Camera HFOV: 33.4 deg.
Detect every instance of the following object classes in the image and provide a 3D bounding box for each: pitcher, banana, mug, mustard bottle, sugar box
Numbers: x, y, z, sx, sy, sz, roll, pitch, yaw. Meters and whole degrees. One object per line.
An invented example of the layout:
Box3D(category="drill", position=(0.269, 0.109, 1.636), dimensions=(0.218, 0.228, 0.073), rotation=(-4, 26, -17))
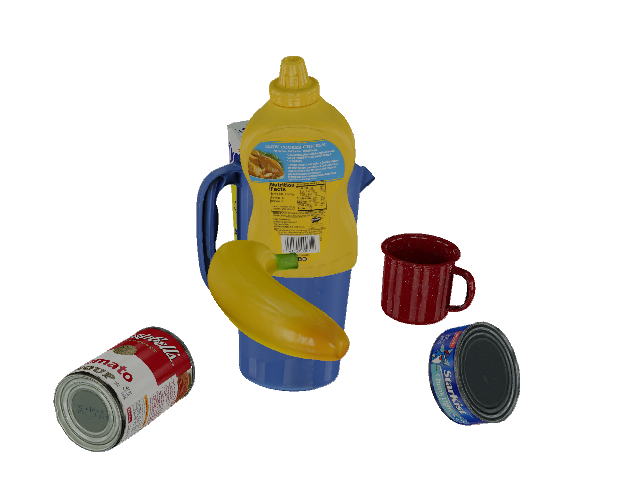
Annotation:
Box3D(category="pitcher", position=(-0.038, 0.029, 1.114), dimensions=(0.149, 0.243, 0.144), rotation=(8, 14, 21))
Box3D(category="banana", position=(-0.034, 0.030, 0.661), dimensions=(0.069, 0.037, 0.198), rotation=(-4, 16, -9))
Box3D(category="mug", position=(0.125, 0.049, 1.250), dimensions=(0.117, 0.081, 0.093), rotation=(14, 25, 22))
Box3D(category="mustard bottle", position=(-0.018, -0.062, 0.897), dimensions=(0.096, 0.192, 0.058), rotation=(0, 31, 4))
Box3D(category="sugar box", position=(-0.081, -0.051, 1.312), dimensions=(0.048, 0.176, 0.093), rotation=(-12, 26, -16))

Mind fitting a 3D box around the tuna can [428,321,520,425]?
Box3D(category="tuna can", position=(0.131, 0.114, 0.909), dimensions=(0.085, 0.086, 0.034), rotation=(0, -12, -44))

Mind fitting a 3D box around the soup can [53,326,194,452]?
Box3D(category="soup can", position=(-0.156, 0.118, 0.855), dimensions=(0.069, 0.068, 0.102), rotation=(0, 16, 27))
